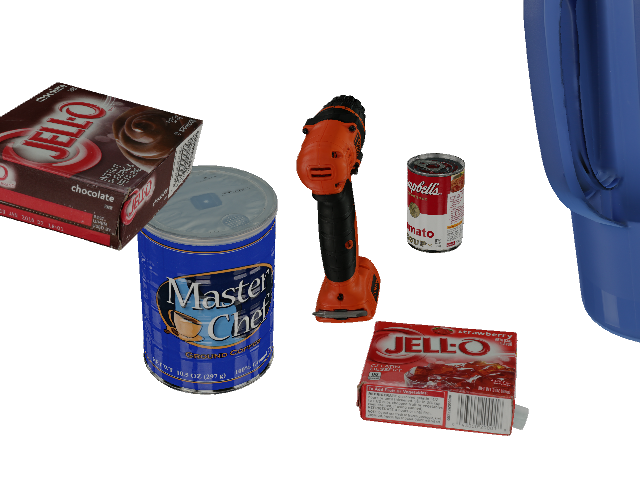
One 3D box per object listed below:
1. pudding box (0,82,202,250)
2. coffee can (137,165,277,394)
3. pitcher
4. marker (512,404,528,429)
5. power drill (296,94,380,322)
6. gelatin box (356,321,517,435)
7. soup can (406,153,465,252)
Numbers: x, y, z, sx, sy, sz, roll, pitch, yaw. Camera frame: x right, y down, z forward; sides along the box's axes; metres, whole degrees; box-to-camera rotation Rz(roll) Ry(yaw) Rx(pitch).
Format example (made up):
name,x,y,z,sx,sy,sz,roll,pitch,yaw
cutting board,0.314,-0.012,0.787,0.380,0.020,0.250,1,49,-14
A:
name,x,y,z,sx,sy,sz,roll,pitch,yaw
pudding box,-0.123,-0.042,0.557,0.090,0.039,0.113,16,24,7
coffee can,-0.085,0.029,0.800,0.103,0.140,0.103,2,33,-1
pitcher,0.181,-0.067,0.565,0.149,0.243,0.145,-7,22,6
marker,0.111,0.128,0.881,0.121,0.020,0.020,18,2,6
power drill,0.019,-0.031,0.998,0.057,0.188,0.184,-3,23,12
gelatin box,0.071,0.079,0.632,0.089,0.030,0.073,5,25,10
soup can,0.136,-0.045,1.268,0.068,0.102,0.068,-1,26,0
